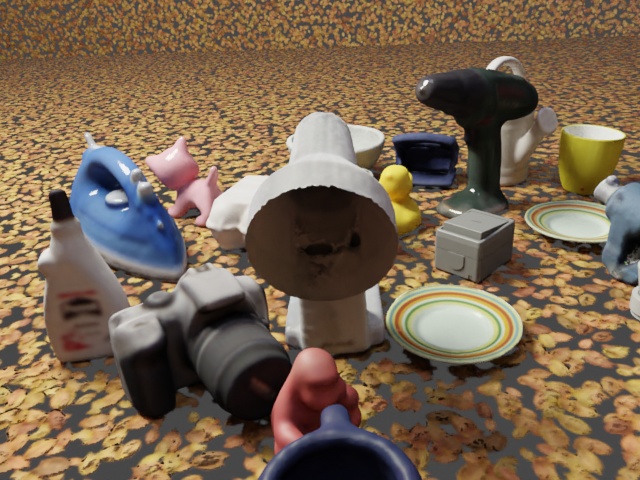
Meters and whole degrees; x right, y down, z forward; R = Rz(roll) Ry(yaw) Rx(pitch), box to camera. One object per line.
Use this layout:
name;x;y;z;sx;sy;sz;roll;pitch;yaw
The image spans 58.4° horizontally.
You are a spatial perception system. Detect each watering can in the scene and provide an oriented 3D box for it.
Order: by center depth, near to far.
watering can;0.296;-0.191;0.911;0.172;0.194;0.101;17;32;35

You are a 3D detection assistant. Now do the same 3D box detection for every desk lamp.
desk lamp;0.005;0.002;0.528;0.118;0.214;0.203;-2;26;2

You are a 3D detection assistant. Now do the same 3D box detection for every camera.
camera;-0.094;0.090;0.489;0.143;0.101;0.136;-18;30;-27

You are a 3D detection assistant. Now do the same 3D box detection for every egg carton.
egg carton;-0.081;-0.039;0.785;0.107;0.069;0.150;6;28;18

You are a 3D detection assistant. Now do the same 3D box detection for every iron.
iron;-0.251;-0.052;0.750;0.119;0.141;0.257;-23;32;-34

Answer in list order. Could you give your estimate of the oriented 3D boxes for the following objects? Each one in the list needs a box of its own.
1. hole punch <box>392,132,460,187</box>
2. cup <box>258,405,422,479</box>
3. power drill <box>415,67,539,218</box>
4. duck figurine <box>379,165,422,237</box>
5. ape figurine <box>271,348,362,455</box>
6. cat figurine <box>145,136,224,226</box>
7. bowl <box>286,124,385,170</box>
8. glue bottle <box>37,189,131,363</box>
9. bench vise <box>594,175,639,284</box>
hole punch;0.173;-0.143;0.945;0.108;0.091;0.101;5;27;16
cup;0.011;0.164;0.331;0.091;0.095;0.117;-4;26;-1
power drill;0.214;-0.136;0.792;0.230;0.209;0.075;-23;32;-35
duck figurine;0.100;-0.058;0.786;0.077;0.086;0.105;12;30;29
ape figurine;-0.004;0.122;0.422;0.078;0.092;0.075;-18;30;-28
cat figurine;-0.196;-0.093;0.853;0.127;0.118;0.067;14;31;32
bowl;0.028;-0.140;0.973;0.167;0.075;0.167;-3;26;2
glue bottle;-0.227;0.034;0.536;0.078;0.173;0.037;-9;27;-12
bench vise;0.371;-0.040;0.565;0.206;0.220;0.122;17;33;36
